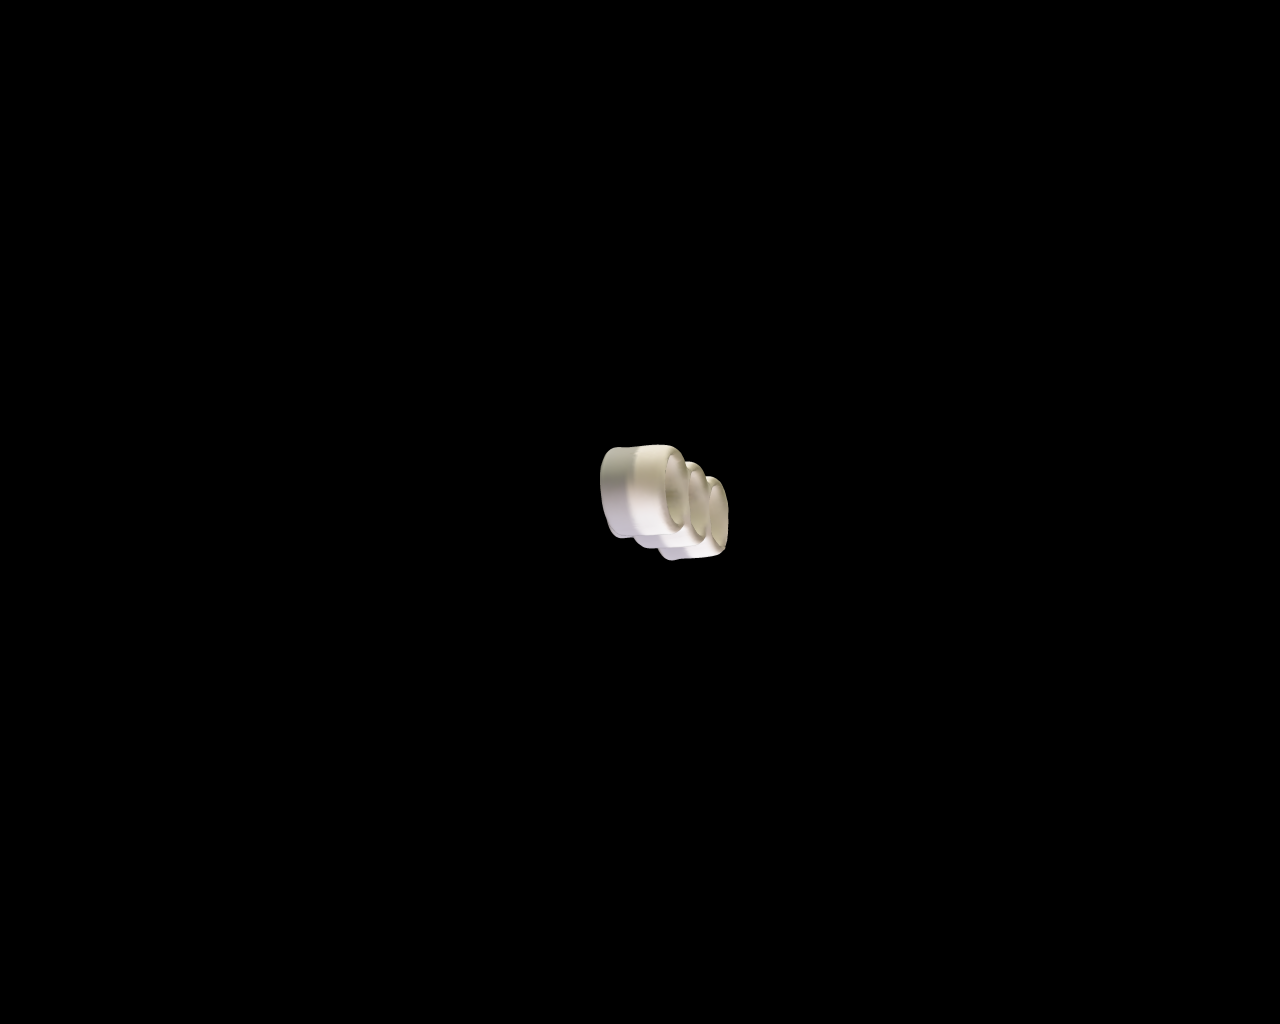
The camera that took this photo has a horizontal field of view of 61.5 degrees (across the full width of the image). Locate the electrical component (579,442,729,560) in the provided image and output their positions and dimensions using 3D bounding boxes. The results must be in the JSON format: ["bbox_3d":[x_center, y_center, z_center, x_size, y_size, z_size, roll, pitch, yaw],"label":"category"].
[{"bbox_3d":[0.001,-0.003,0.650,0.074,0.052,0.138,-4,-12,19],"label":"electrical component"}]
